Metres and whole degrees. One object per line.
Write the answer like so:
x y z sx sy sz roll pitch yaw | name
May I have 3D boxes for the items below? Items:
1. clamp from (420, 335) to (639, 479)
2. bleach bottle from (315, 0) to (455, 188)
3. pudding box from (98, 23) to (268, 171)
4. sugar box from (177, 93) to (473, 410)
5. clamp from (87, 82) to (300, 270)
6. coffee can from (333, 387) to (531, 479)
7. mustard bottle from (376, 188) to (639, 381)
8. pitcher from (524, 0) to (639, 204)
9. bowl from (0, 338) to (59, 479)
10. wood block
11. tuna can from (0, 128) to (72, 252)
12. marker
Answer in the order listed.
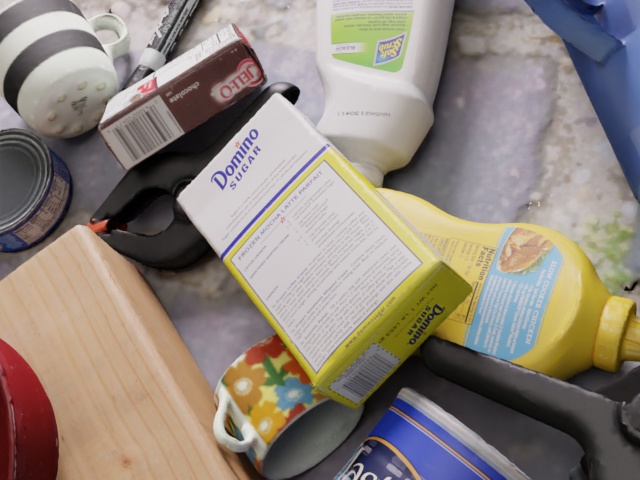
0.149 0.086 0.509 0.165 0.036 0.210 -30 60 15 | clamp
0.036 -0.143 0.709 0.103 0.068 0.251 1 70 27 | bleach bottle
-0.093 -0.099 0.722 0.113 0.039 0.090 -30 18 3 | pudding box
-0.004 0.001 0.598 0.093 0.048 0.176 -46 46 7 | sugar box
-0.075 -0.036 0.702 0.172 0.039 0.120 -6 74 18 | clamp
0.040 0.161 0.541 0.103 0.102 0.140 35 82 29 | coffee can
0.098 0.035 0.604 0.192 0.058 0.096 14 71 25 | mustard bottle
0.187 -0.139 0.610 0.149 0.145 0.243 -19 64 12 | pitcher
-0.192 0.115 0.580 0.162 0.055 0.162 -6 81 40 | bowl
-0.114 0.103 0.630 0.090 0.090 0.206 -37 59 0 | wood block
-0.223 -0.035 0.766 0.086 0.033 0.086 -8 64 16 | tuna can
-0.113 -0.153 0.791 0.020 0.020 0.121 18 74 26 | marker
